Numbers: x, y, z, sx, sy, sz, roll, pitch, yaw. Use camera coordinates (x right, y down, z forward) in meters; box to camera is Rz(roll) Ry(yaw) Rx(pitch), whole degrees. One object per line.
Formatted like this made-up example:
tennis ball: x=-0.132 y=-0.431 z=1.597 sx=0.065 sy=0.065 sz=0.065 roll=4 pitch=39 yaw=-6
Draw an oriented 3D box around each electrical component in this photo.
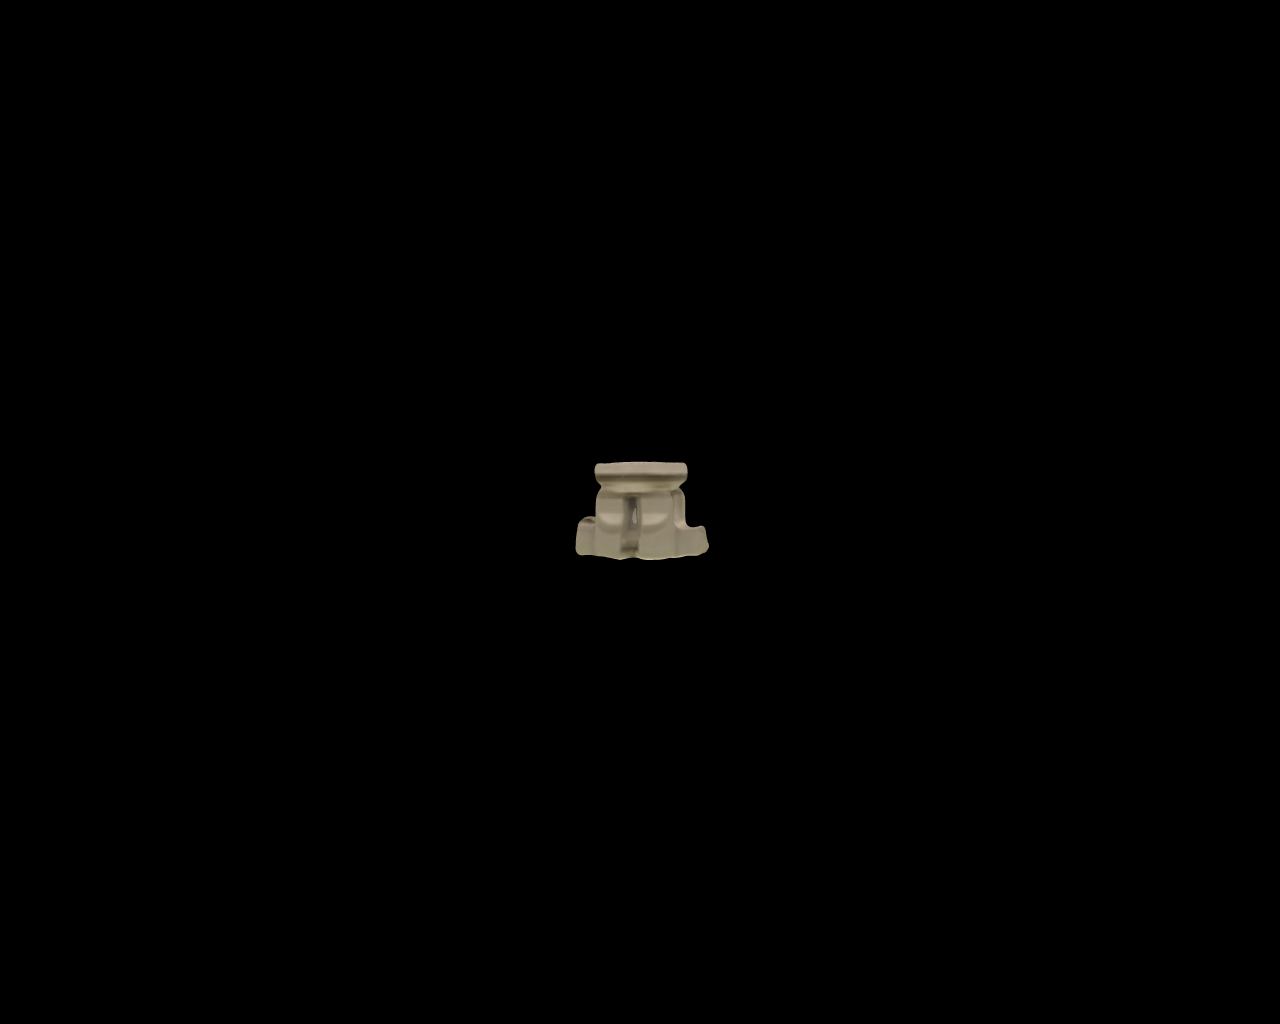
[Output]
electrical component: x=0.001 y=-0.003 z=0.650 sx=0.078 sy=0.057 sz=0.058 roll=1 pitch=4 yaw=15
